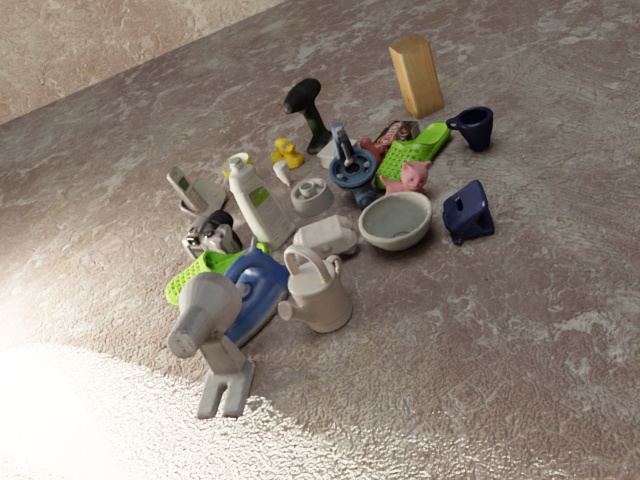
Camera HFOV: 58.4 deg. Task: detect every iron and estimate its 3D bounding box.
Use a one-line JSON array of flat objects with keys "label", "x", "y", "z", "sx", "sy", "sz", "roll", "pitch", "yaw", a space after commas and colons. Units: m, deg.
[{"label": "iron", "x": -0.174, "y": 0.118, "z": 1.226, "sx": 0.118, "sy": 0.142, "sz": 0.259, "roll": 8, "pitch": 47, "yaw": 35}]

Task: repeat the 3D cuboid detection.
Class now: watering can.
[{"label": "watering can", "x": -0.014, "y": 0.091, "z": 1.126, "sx": 0.100, "sy": 0.194, "sz": 0.173, "roll": -6, "pitch": 41, "yaw": 23}]

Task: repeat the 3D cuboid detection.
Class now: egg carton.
[{"label": "egg carton", "x": 0.012, "y": 0.005, "z": 1.320, "sx": 0.150, "sy": 0.070, "sz": 0.107, "roll": -21, "pitch": 37, "yaw": 5}]

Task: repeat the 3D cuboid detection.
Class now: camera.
[{"label": "camera", "x": -0.270, "y": -0.022, "z": 1.482, "sx": 0.142, "sy": 0.101, "sz": 0.137, "roll": 0, "pitch": 44, "yaw": 29}]

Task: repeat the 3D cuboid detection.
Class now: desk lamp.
[{"label": "desk lamp", "x": -0.206, "y": 0.196, "z": 1.089, "sx": 0.117, "sy": 0.214, "sz": 0.203, "roll": -12, "pitch": 39, "yaw": 17}]

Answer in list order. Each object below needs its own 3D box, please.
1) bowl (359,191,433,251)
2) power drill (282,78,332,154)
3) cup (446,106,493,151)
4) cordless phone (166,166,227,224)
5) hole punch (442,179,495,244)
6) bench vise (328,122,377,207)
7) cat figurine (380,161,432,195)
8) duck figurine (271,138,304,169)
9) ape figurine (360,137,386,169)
[{"label": "bowl", "x": 0.174, "y": -0.030, "z": 1.268, "sx": 0.167, "sy": 0.075, "sz": 0.167, "roll": -15, "pitch": 38, "yaw": 12}, {"label": "power drill", "x": -0.032, "y": -0.363, "z": 1.674, "sx": 0.075, "sy": 0.209, "sz": 0.229, "roll": -7, "pitch": 40, "yaw": 22}, {"label": "cup", "x": 0.378, "y": -0.270, "z": 1.429, "sx": 0.117, "sy": 0.095, "sz": 0.092, "roll": -2, "pitch": 43, "yaw": 27}, {"label": "cordless phone", "x": -0.351, "y": -0.147, "z": 1.608, "sx": 0.094, "sy": 0.185, "sz": 0.147, "roll": -7, "pitch": 41, "yaw": 22}, {"label": "hole punch", "x": 0.310, "y": -0.062, "z": 1.218, "sx": 0.101, "sy": 0.091, "sz": 0.108, "roll": -15, "pitch": 38, "yaw": 12}, {"label": "bench vise", "x": 0.056, "y": -0.206, "z": 1.426, "sx": 0.121, "sy": 0.220, "sz": 0.206, "roll": -34, "pitch": 38, "yaw": -13}, {"label": "cat figurine", "x": 0.204, "y": -0.142, "z": 1.351, "sx": 0.127, "sy": 0.118, "sz": 0.067, "roll": -6, "pitch": 41, "yaw": 23}, {"label": "duck figurine", "x": -0.106, "y": -0.261, "z": 1.694, "sx": 0.104, "sy": 0.086, "sz": 0.078, "roll": 5, "pitch": 46, "yaw": 33}, {"label": "ape figurine", "x": 0.133, "y": -0.233, "z": 1.522, "sx": 0.077, "sy": 0.092, "sz": 0.076, "roll": -11, "pitch": 39, "yaw": 17}]
